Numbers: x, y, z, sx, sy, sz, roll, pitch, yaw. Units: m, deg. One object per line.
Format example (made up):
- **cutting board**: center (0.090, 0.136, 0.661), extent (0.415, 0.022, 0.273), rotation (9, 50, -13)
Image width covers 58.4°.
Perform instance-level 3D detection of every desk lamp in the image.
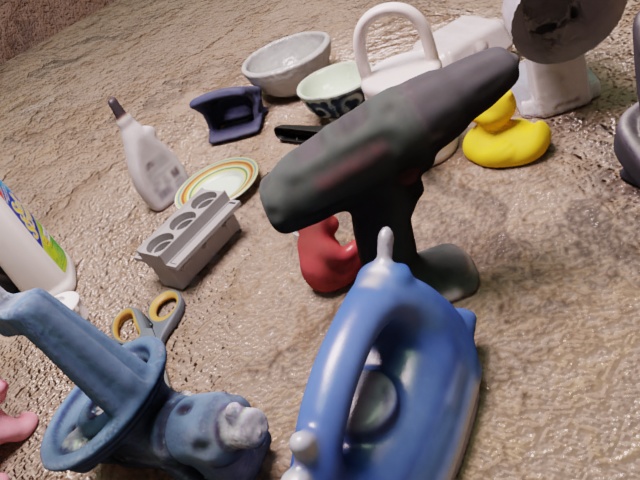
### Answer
- **desk lamp**: center (0.265, -0.255, 0.672), extent (0.117, 0.214, 0.203), rotation (-15, 37, 11)

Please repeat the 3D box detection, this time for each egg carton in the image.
- **egg carton**: center (0.210, -0.279, 0.855), extent (0.150, 0.070, 0.107), rotation (-32, 37, -12)

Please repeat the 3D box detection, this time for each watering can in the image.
- **watering can**: center (0.102, -0.185, 0.689), extent (0.101, 0.194, 0.172), rotation (-22, 36, 2)

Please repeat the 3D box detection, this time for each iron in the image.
- **iron**: center (0.027, 0.118, 0.390), extent (0.118, 0.142, 0.258), rotation (1, 43, 30)

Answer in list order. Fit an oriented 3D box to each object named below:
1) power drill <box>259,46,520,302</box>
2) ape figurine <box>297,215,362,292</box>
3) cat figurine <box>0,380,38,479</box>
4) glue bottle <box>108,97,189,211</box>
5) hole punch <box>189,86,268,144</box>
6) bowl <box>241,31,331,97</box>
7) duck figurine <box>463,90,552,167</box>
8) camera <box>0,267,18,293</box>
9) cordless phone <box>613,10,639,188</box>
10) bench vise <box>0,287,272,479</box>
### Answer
- **power drill**: center (0.074, -0.035, 0.502), extent (0.229, 0.209, 0.075), rotation (-21, 36, 3)
- **ape figurine**: center (0.005, 0.002, 0.591), extent (0.076, 0.092, 0.077), rotation (-37, 38, -18)
- **cat figurine**: center (-0.339, 0.168, 0.545), extent (0.067, 0.118, 0.127), rotation (-15, 37, 12)
- **glue bottle**: center (-0.256, -0.130, 0.830), extent (0.037, 0.173, 0.078), rotation (14, 50, 40)
- **hole punch**: center (-0.155, -0.229, 0.971), extent (0.108, 0.091, 0.101), rotation (-11, 38, 16)
- **bowl**: center (-0.051, -0.304, 1.025), extent (0.167, 0.075, 0.167), rotation (-15, 37, 12)
- **duck figurine**: center (0.211, -0.137, 0.661), extent (0.104, 0.086, 0.078), rotation (12, 49, 39)
- **camera**: center (-0.494, 0.070, 0.769), extent (0.136, 0.101, 0.143), rotation (-13, 37, 13)
- **cordless phone**: center (0.336, -0.136, 0.507), extent (0.148, 0.185, 0.094), rotation (-31, 37, -11)
- **bench vise**: center (-0.140, 0.104, 0.431), extent (0.207, 0.220, 0.121), rotation (-13, 37, 14)
